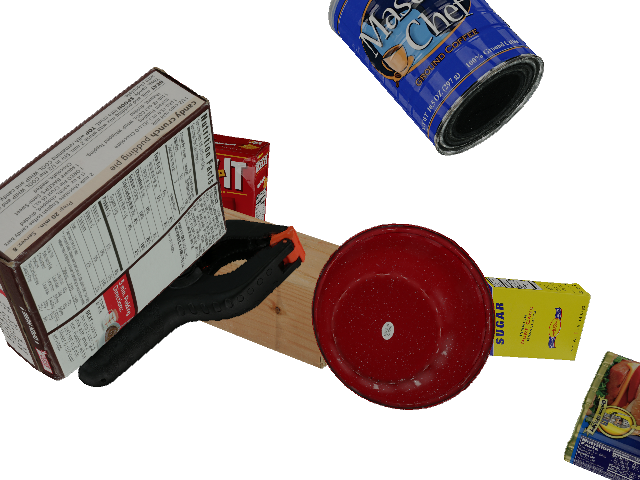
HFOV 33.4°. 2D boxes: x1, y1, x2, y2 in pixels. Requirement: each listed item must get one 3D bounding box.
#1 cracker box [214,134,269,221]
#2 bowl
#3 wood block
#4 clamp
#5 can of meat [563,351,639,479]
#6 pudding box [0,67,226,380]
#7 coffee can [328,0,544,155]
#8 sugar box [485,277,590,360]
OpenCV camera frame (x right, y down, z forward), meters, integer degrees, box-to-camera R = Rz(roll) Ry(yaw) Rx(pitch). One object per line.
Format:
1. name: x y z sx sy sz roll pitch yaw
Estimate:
1. cracker box: -0.164 -0.040 1.505 0.164 0.214 0.072 9 23 10
2. bowl: 0.061 0.069 0.886 0.162 0.162 0.055 0 6 19
3. wood block: -0.062 0.041 1.074 0.206 0.091 0.090 19 32 27
4. clamp: -0.095 0.037 0.731 0.171 0.120 0.039 -14 -37 13
5. can of meat: 0.237 0.137 0.793 0.084 0.057 0.102 20 41 20
6. pudding box: -0.092 -0.006 0.457 0.039 0.113 0.090 31 -31 23
7. coffee can: 0.087 -0.150 0.820 0.102 0.140 0.103 -32 -22 -15
8. sugar box: 0.236 0.096 1.316 0.176 0.093 0.048 3 18 -16
